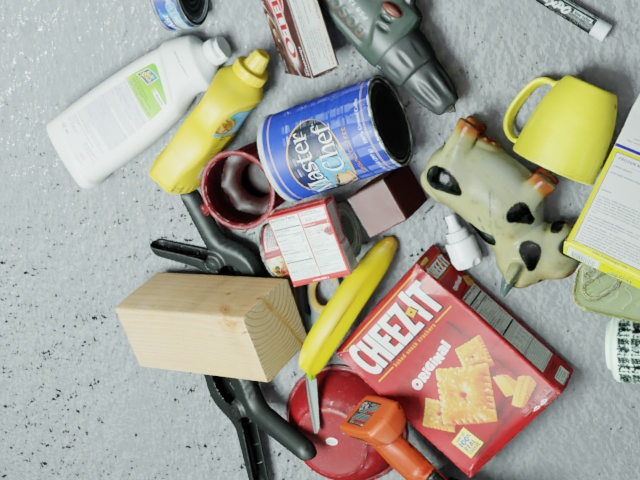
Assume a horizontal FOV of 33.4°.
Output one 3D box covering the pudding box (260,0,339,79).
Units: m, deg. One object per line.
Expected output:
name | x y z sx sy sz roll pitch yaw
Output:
pudding box | -0.026 -0.233 1.143 0.039 0.090 0.113 -26 110 -13

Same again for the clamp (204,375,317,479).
clamp | -0.086 0.209 1.328 0.165 0.036 0.210 -36 80 52

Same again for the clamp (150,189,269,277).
clamp | -0.124 0.012 1.298 0.171 0.039 0.120 31 135 8

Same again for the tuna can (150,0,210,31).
tuna can | -0.156 -0.278 1.190 0.034 0.086 0.086 -3 106 21

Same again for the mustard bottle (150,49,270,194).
mustard bottle | -0.116 -0.140 1.214 0.058 0.096 0.192 43 118 6

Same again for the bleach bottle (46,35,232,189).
bleach bottle | -0.205 -0.160 1.265 0.251 0.068 0.102 -27 98 26

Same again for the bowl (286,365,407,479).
bowl | 0.023 0.237 1.308 0.162 0.055 0.162 7 110 20

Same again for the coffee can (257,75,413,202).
coffee can | 0.017 -0.109 1.165 0.140 0.102 0.103 -17 100 27

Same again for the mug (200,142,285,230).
mug | -0.088 -0.061 1.237 0.117 0.081 0.093 -32 93 28

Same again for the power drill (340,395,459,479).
power drill | 0.119 0.261 1.205 0.187 0.057 0.185 48 162 -12

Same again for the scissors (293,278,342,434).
scissors | 0.002 0.121 1.270 0.096 0.016 0.202 -23 82 19

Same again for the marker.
marker | 0.238 -0.239 1.075 0.121 0.020 0.020 34 117 9

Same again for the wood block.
wood block | -0.131 0.100 1.274 0.206 0.090 0.091 1 120 37

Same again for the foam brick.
foam brick | 0.075 -0.045 1.177 0.053 0.078 0.051 -28 96 30

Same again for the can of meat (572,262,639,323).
can of meat | 0.319 0.041 1.099 0.102 0.083 0.057 12 112 19

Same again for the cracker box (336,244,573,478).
cracker box | 0.149 0.139 1.210 0.214 0.072 0.164 42 120 5

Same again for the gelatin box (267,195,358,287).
gelatin box | -0.008 0.001 1.176 0.073 0.030 0.089 -13 107 25

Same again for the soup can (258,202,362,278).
soup can | -0.011 0.000 1.234 0.102 0.068 0.068 -16 101 26

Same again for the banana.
banana | 0.025 0.080 1.216 0.037 0.069 0.198 33 100 2

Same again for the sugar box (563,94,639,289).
sugar box | 0.318 -0.049 1.044 0.093 0.048 0.176 27 80 14
